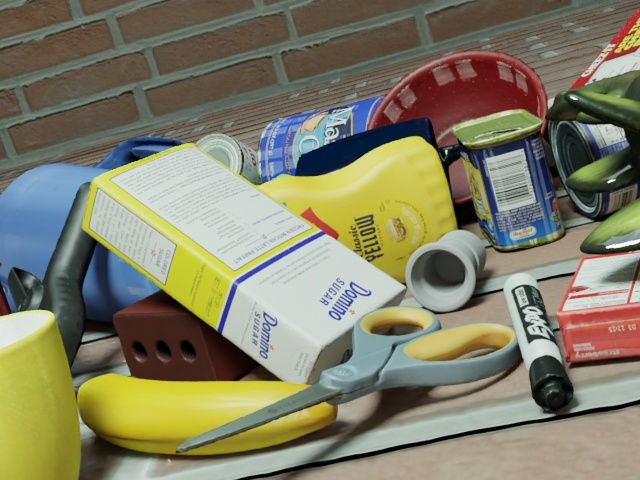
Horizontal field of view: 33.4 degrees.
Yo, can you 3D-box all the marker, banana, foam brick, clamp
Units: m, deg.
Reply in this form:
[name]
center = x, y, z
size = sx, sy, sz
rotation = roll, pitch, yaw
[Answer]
[marker]
center = 0.106, 0.048, 0.526
size = 0.020, 0.020, 0.121
rotation = -14, 20, 9
[banana]
center = -0.078, 0.089, 0.574
size = 0.069, 0.037, 0.198
rotation = -27, 17, -39
[foam brick]
center = -0.081, 0.060, 0.668
size = 0.078, 0.053, 0.051
rotation = -6, 15, 39
[clamp]
center = -0.178, 0.039, 0.721
size = 0.039, 0.120, 0.171
rotation = 21, 30, -28

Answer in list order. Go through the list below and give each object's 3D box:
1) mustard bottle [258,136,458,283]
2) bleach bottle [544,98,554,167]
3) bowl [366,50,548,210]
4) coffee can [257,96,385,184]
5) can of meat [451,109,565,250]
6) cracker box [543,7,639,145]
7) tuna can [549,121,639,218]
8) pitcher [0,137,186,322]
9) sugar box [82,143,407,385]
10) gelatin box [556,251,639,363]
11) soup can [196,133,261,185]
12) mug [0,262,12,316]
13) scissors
[mustard bottle]
center = -0.005, 0.001, 0.727
size = 0.191, 0.096, 0.058
rotation = -17, 23, -5
[bleach bottle]
center = 0.209, -0.097, 0.977
size = 0.251, 0.068, 0.102
rotation = -18, 12, 1
[bowl]
center = 0.120, -0.082, 0.903
size = 0.162, 0.055, 0.162
rotation = -15, 53, 21
[coffee can]
center = 0.025, -0.080, 1.035
size = 0.141, 0.103, 0.102
rotation = -8, 15, 34
[can of meat]
center = 0.137, -0.044, 0.778
size = 0.057, 0.084, 0.102
rotation = -15, 12, 3
[cracker box]
center = 0.288, -0.119, 0.815
size = 0.164, 0.072, 0.214
rotation = -48, 18, -7
[tuna can]
center = 0.197, -0.060, 0.766
size = 0.033, 0.086, 0.086
rotation = -19, 12, -5
[pitcher]
center = -0.149, -0.003, 0.845
size = 0.144, 0.149, 0.243
rotation = -12, 11, -39
[sugar box]
center = -0.046, 0.012, 0.635
size = 0.176, 0.048, 0.093
rotation = 37, 37, 20
[gelatin box]
center = 0.164, 0.031, 0.539
size = 0.073, 0.030, 0.089
rotation = -9, 14, 25
[soup can]
center = -0.083, -0.061, 1.072
size = 0.069, 0.068, 0.102
rotation = -11, -17, 23
[mug]
center = -0.280, 0.073, 0.796
size = 0.093, 0.081, 0.117
rotation = -7, 15, 38
[scissors]
center = 0.007, 0.063, 0.527
size = 0.201, 0.016, 0.096
rotation = -9, 18, -27
